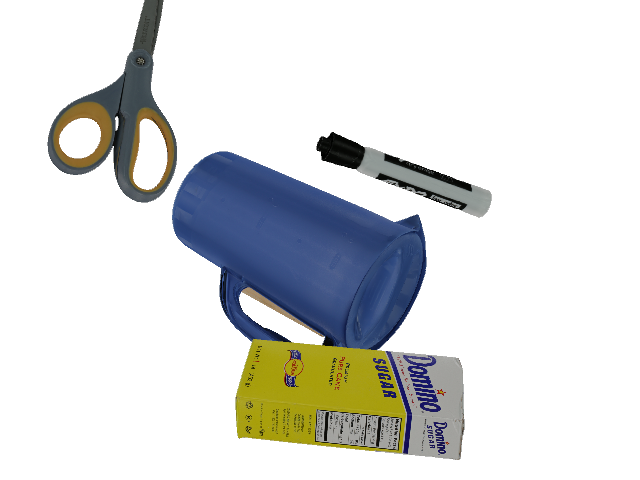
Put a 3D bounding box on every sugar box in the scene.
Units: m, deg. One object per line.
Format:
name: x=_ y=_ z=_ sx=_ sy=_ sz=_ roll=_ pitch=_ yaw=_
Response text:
sugar box: x=0.025 y=0.124 z=0.854 sx=0.176 sy=0.048 sz=0.093 roll=2 pitch=26 yaw=5

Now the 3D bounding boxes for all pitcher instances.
pitcher: x=-0.032 y=0.012 z=1.044 sx=0.243 sy=0.145 sz=0.149 roll=27 pitch=29 yaw=28

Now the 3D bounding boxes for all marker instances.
marker: x=0.054 y=-0.042 z=0.683 sx=0.121 sy=0.020 sz=0.020 roll=19 pitch=-6 yaw=-18

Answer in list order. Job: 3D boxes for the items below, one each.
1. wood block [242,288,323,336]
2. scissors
wood block: x=-0.022 y=0.032 z=1.241 sx=0.090 sy=0.090 sz=0.206 roll=-7 pitch=20 yaw=-36
scissors: x=-0.147 y=-0.118 z=0.754 sx=0.096 sy=0.202 sz=0.016 roll=-1 pitch=-25 yaw=-20
